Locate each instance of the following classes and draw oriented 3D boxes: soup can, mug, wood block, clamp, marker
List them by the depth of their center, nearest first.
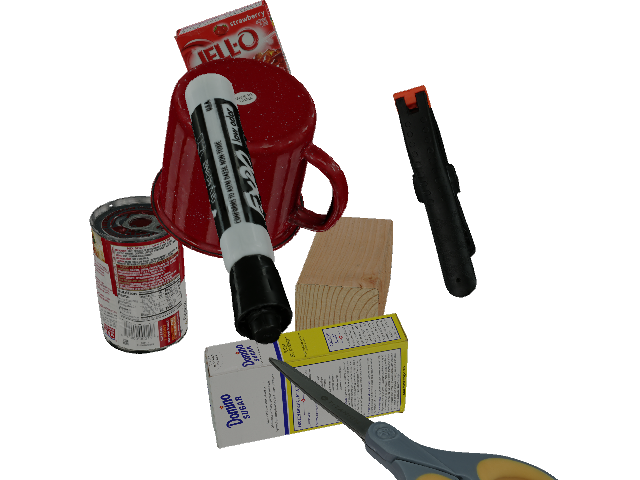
[{"bbox_3d":[-0.030,-0.014,0.374,0.020,0.121,0.020,-10,-41,-9],"label":"marker"},{"bbox_3d":[-0.038,-0.045,0.610,0.117,0.082,0.093,28,48,12],"label":"mug"},{"bbox_3d":[-0.136,0.027,0.812,0.068,0.102,0.068,0,29,0],"label":"soup can"},{"bbox_3d":[0.097,-0.038,0.874,0.039,0.171,0.120,-20,20,7],"label":"clamp"},{"bbox_3d":[0.031,0.050,1.235,0.091,0.090,0.206,4,23,7],"label":"wood block"}]

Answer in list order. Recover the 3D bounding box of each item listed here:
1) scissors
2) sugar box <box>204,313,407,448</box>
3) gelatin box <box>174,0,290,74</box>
[{"bbox_3d":[0.054,0.108,0.564,0.096,0.016,0.202,-5,27,-25],"label":"scissors"},{"bbox_3d":[-0.012,0.124,0.950,0.176,0.093,0.048,-7,37,-7],"label":"sugar box"},{"bbox_3d":[-0.080,-0.170,0.977,0.089,0.073,0.030,-18,23,5],"label":"gelatin box"}]
